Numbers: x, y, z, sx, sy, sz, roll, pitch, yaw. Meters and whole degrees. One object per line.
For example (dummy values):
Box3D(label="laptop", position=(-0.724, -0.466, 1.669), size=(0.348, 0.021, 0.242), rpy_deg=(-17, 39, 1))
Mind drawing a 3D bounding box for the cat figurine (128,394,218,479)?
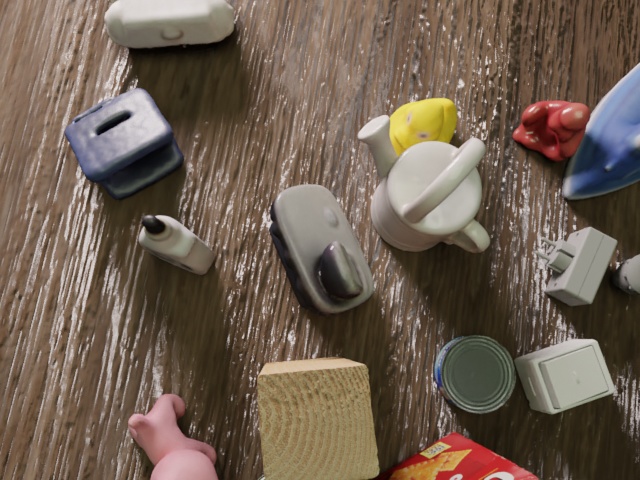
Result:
Box3D(label="cat figurine", position=(-0.147, 0.222, 0.570), size=(0.067, 0.117, 0.128), rpy_deg=(-38, 85, -9))

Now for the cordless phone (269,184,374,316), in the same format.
Box3D(label="cordless phone", position=(0.005, 0.002, 0.586), size=(0.094, 0.185, 0.147), rpy_deg=(-27, 83, -8))

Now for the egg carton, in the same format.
Box3D(label="egg carton", position=(-0.179, -0.280, 0.678), size=(0.150, 0.069, 0.107), rpy_deg=(-8, 81, -6))

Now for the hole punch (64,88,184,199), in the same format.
Box3D(label="hole punch", position=(-0.222, -0.113, 0.635), size=(0.109, 0.091, 0.101), rpy_deg=(-33, 84, -9))

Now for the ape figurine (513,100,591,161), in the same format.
Box3D(label="ape figurine", position=(0.285, -0.137, 0.680), size=(0.076, 0.092, 0.078), rpy_deg=(-20, 82, -7))

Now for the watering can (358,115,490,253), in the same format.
Box3D(label="watering can", position=(0.110, -0.055, 0.600), size=(0.173, 0.194, 0.101), rpy_deg=(23, 79, 0))

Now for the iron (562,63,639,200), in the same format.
Box3D(label="iron", position=(0.403, -0.147, 0.666), size=(0.258, 0.141, 0.118), rpy_deg=(-43, 86, -10))

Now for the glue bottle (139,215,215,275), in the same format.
Box3D(label="glue bottle", position=(-0.153, -0.001, 0.580), size=(0.078, 0.173, 0.037), rpy_deg=(25, 79, 0))

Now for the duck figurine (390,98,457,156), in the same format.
Box3D(label="duck figurine", position=(0.121, -0.134, 0.669), size=(0.104, 0.086, 0.077), rpy_deg=(-38, 85, -10))
